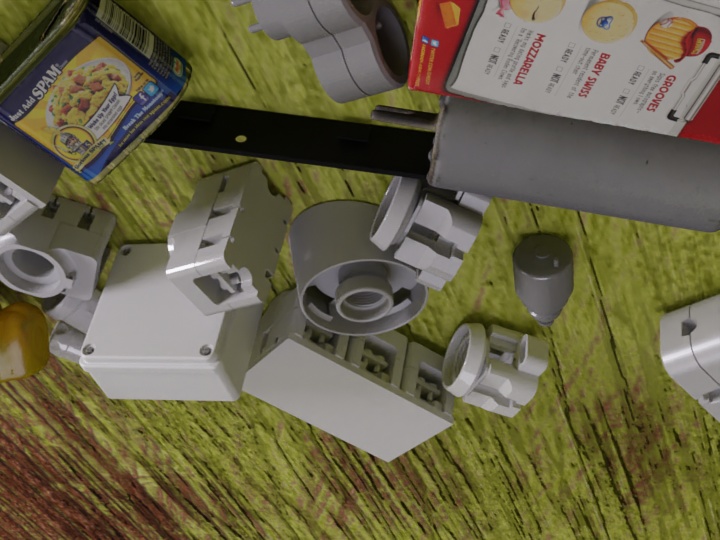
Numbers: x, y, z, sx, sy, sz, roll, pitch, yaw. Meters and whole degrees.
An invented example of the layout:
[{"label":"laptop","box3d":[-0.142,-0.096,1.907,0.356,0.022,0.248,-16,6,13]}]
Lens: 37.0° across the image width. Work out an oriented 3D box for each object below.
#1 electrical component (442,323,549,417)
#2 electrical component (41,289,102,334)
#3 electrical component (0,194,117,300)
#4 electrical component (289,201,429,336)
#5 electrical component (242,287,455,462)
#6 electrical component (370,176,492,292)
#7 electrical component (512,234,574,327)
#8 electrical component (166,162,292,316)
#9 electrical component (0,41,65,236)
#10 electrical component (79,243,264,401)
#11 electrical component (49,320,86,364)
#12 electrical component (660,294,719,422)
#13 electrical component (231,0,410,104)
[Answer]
[{"label":"electrical component","box3d":[0.098,0.073,0.808,0.057,0.058,0.078,18,141,-12]},{"label":"electrical component","box3d":[-0.222,0.028,0.852,0.040,0.040,0.046,-21,136,34]},{"label":"electrical component","box3d":[-0.231,-0.019,0.782,0.089,0.055,0.050,18,136,-7]},{"label":"electrical component","box3d":[0.000,0.000,0.760,0.099,0.064,0.099,-3,142,-2]},{"label":"electrical component","box3d":[-0.009,0.079,0.839,0.150,0.061,0.089,29,138,-20]},{"label":"electrical component","box3d":[0.042,-0.032,0.693,0.057,0.058,0.078,23,118,-7]},{"label":"electrical component","box3d":[0.127,0.011,0.738,0.040,0.040,0.078,1,140,13]},{"label":"electrical component","box3d":[-0.089,-0.020,0.719,0.056,0.089,0.050,-14,134,29]},{"label":"electrical component","box3d":[-0.257,-0.101,0.665,0.150,0.089,0.062,38,135,-28]},{"label":"electrical component","box3d":[-0.133,0.037,0.785,0.109,0.108,0.056,-1,142,16]},{"label":"electrical component","box3d":[-0.228,0.064,0.901,0.061,0.035,0.035,25,139,-19]},{"label":"electrical component","box3d":[0.262,0.062,0.754,0.059,0.053,0.095,-26,128,37]},{"label":"electrical component","box3d":[-0.034,-0.147,0.581,0.074,0.052,0.138,-11,136,26]}]
